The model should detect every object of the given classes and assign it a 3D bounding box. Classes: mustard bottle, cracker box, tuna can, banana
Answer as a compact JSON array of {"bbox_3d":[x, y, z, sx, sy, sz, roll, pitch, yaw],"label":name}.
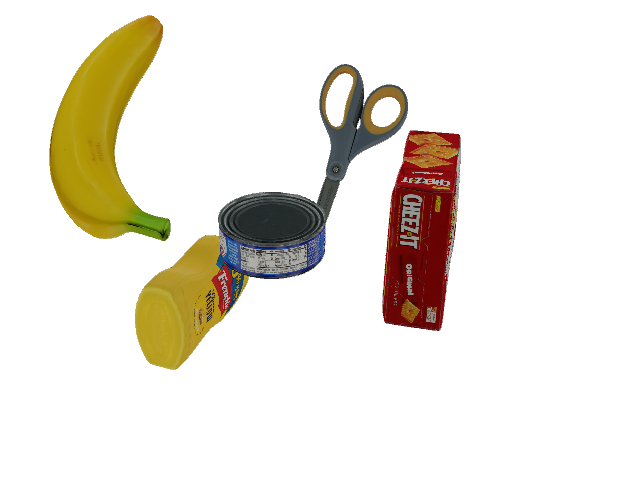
[{"bbox_3d":[-0.123,0.049,1.125,0.058,0.096,0.191,10,29,20],"label":"mustard bottle"},{"bbox_3d":[0.118,-0.019,1.221,0.072,0.164,0.213,6,22,8],"label":"cracker box"},{"bbox_3d":[-0.038,-0.004,0.849,0.086,0.034,0.086,0,30,0],"label":"tuna can"},{"bbox_3d":[-0.127,-0.067,0.642,0.069,0.198,0.037,-3,-41,-8],"label":"banana"}]

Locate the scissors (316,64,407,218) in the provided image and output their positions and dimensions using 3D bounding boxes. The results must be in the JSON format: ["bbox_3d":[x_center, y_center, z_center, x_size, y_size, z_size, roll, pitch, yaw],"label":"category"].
[{"bbox_3d":[0.035,-0.074,1.034,0.096,0.202,0.016,2,-12,5],"label":"scissors"}]
